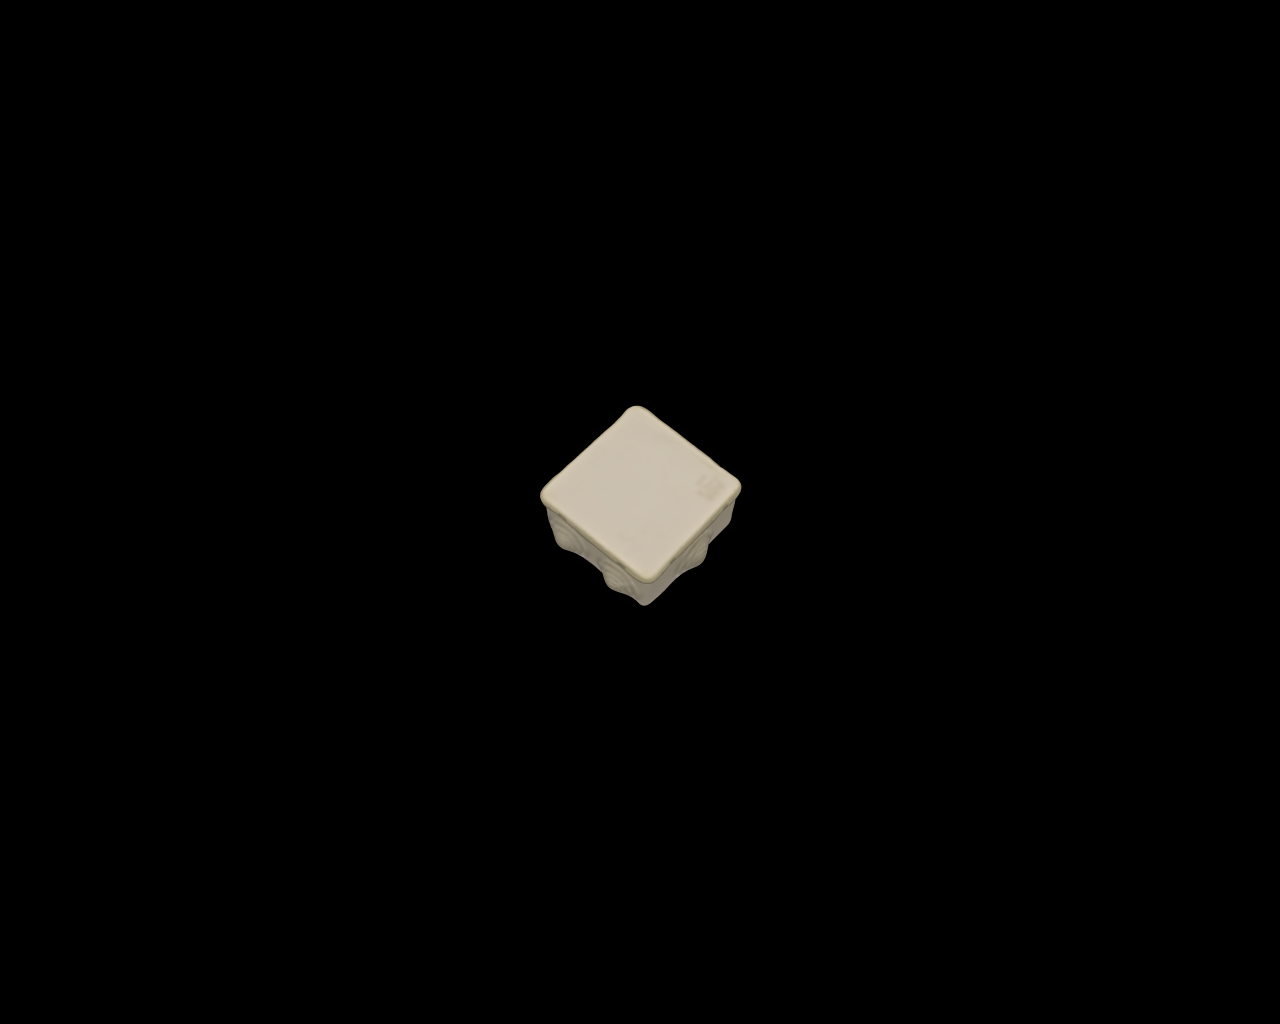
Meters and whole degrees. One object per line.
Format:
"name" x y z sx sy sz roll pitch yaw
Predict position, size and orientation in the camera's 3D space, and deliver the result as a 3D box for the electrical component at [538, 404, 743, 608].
"electrical component" 0.001 -0.003 0.650 0.100 0.100 0.048 38 -21 18
